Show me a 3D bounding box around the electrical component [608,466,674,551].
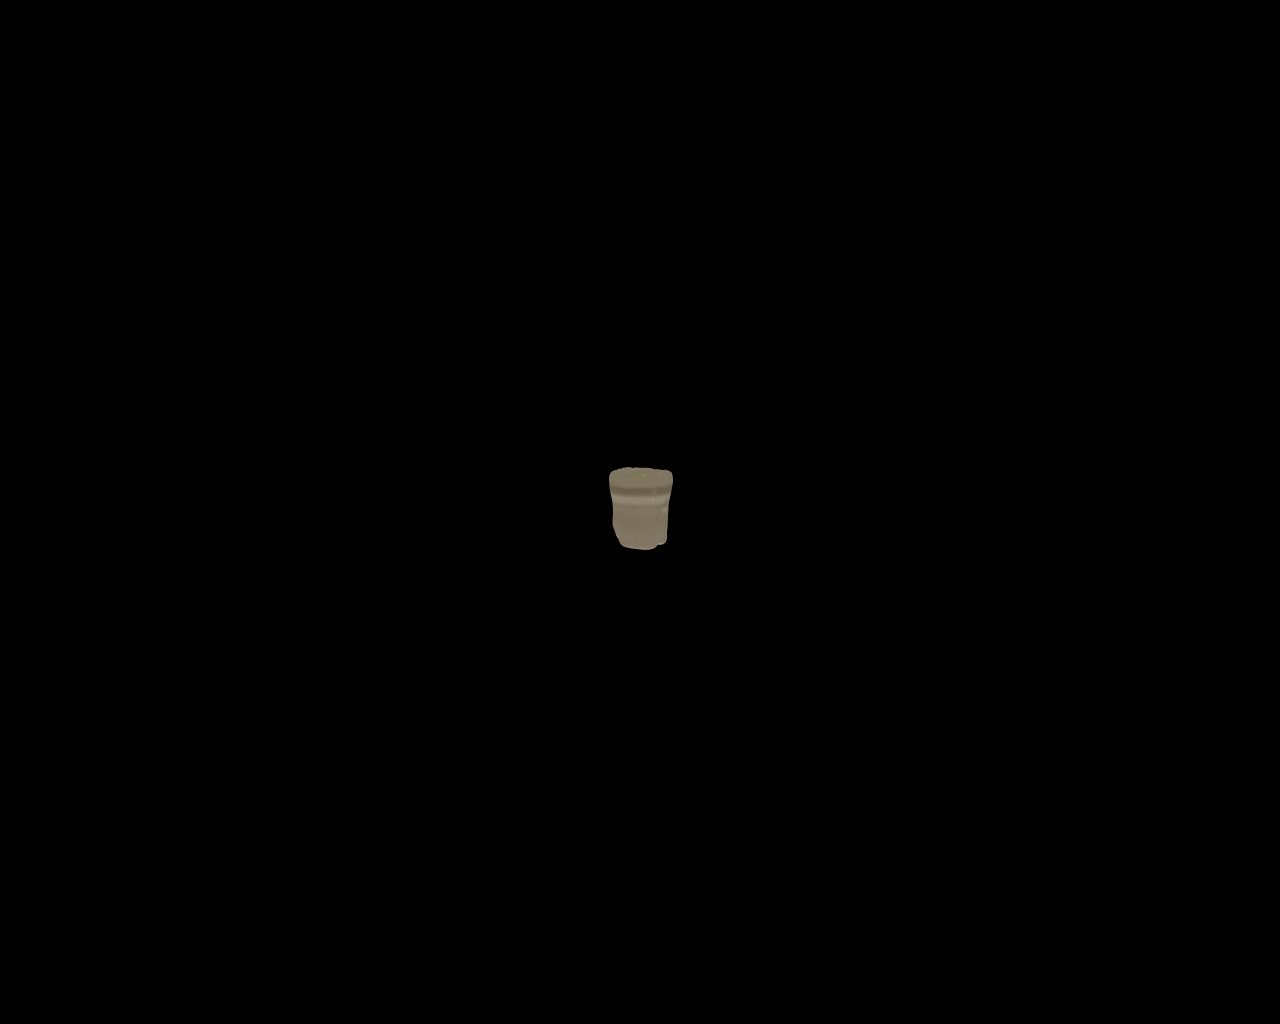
[{"bbox_3d":[0.001,-0.003,0.650,0.040,0.046,0.040,0,9,0],"label":"electrical component"}]
